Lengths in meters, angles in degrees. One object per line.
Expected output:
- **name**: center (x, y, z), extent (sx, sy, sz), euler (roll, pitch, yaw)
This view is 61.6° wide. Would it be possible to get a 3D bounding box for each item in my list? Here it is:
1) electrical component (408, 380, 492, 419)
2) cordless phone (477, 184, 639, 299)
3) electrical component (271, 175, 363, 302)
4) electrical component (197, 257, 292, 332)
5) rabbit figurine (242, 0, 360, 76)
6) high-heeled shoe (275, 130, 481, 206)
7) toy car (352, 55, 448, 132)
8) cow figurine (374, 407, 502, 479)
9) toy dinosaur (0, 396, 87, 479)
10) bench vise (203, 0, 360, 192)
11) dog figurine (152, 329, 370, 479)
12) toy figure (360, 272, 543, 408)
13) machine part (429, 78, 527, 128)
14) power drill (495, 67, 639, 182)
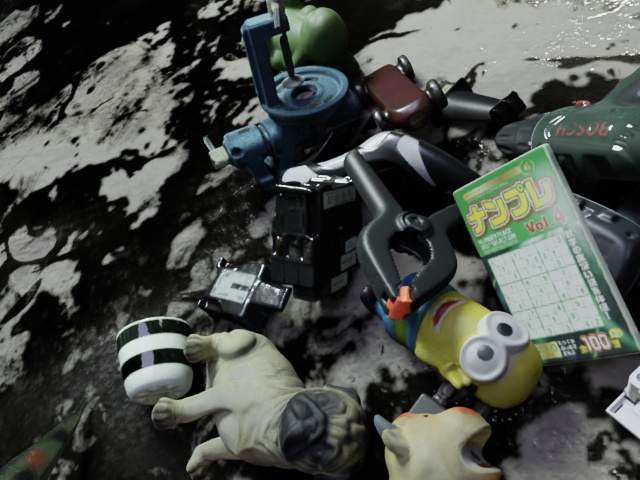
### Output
- **electrical component**: center (0.109, 0.175, 0.490), extent (0.063, 0.021, 0.094), euler (32, 75, 37)
- **cordless phone**: center (0.262, -0.024, 0.531), extent (0.184, 0.088, 0.147), euler (-38, 47, -18)
- **electrical component**: center (-0.001, -0.002, 0.594), extent (0.058, 0.115, 0.134), euler (9, 105, 32)
- **electrical component**: center (-0.080, 0.066, 0.641), extent (0.119, 0.047, 0.075), euler (5, 61, 28)
- **rabbit figurine**: center (-0.017, -0.281, 0.783), extent (0.121, 0.159, 0.170), euler (-46, 32, -7)
- **high-heeled shoe**: center (0.057, -0.053, 0.645), extent (0.249, 0.086, 0.145), euler (22, 81, 33)
- **toy car**: center (0.101, -0.190, 0.711), extent (0.089, 0.053, 0.202), euler (-30, 29, 8)
- **cow figurine**: center (0.080, 0.222, 0.417), extent (0.127, 0.085, 0.195), euler (23, 84, 35)
- **toy dinosaur**: center (-0.302, 0.316, 0.484), extent (0.131, 0.192, 0.405), euler (-23, 52, 8)
- **bench vise**: center (-0.057, -0.188, 0.695), extent (0.224, 0.240, 0.129), euler (-16, 46, -5)
- **dog figurine**: center (-0.032, 0.145, 0.512), extent (0.191, 0.121, 0.172), euler (-9, 40, 23)
- **toy figure**: center (0.123, 0.085, 0.510), extent (0.180, 0.089, 0.082), euler (27, 88, 46)
- **machine part**: center (0.186, -0.170, 0.677), extent (0.084, 0.039, 0.139), euler (-43, 37, -18)
- **power drill**: center (0.298, -0.150, 0.529), extent (0.207, 0.086, 0.232), euler (-43, 22, 4)
